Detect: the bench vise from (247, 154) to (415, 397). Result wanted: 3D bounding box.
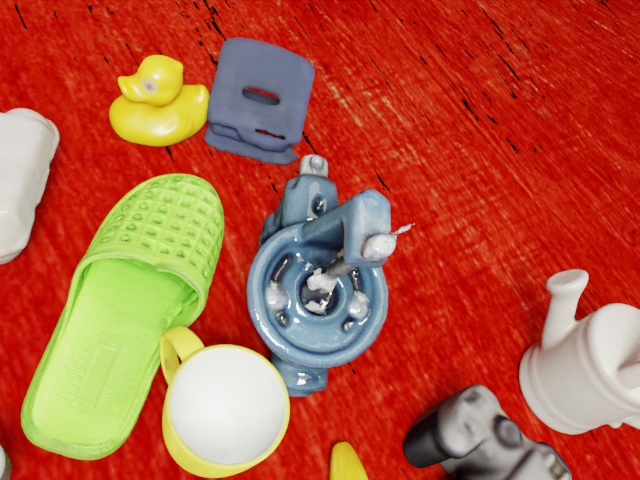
[{"bbox_3d":[-0.006,0.003,0.470,0.122,0.219,0.207,-9,64,-25],"label":"bench vise"}]

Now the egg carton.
[{"bbox_3d":[-0.289,-0.053,0.484,0.107,0.069,0.150,9,58,-16],"label":"egg carton"}]

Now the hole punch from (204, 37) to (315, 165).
[{"bbox_3d":[-0.064,-0.148,0.617,0.109,0.091,0.101,12,57,-14],"label":"hole punch"}]

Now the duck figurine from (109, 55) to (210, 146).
[{"bbox_3d":[-0.159,-0.150,0.583,0.105,0.086,0.077,-16,68,-29],"label":"duck figurine"}]

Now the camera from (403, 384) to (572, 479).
[{"bbox_3d":[0.129,0.213,0.472,0.137,0.100,0.143,-31,75,-33],"label":"camera"}]

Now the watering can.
[{"bbox_3d":[0.278,0.107,0.537,0.173,0.194,0.101,31,54,-1],"label":"watering can"}]
